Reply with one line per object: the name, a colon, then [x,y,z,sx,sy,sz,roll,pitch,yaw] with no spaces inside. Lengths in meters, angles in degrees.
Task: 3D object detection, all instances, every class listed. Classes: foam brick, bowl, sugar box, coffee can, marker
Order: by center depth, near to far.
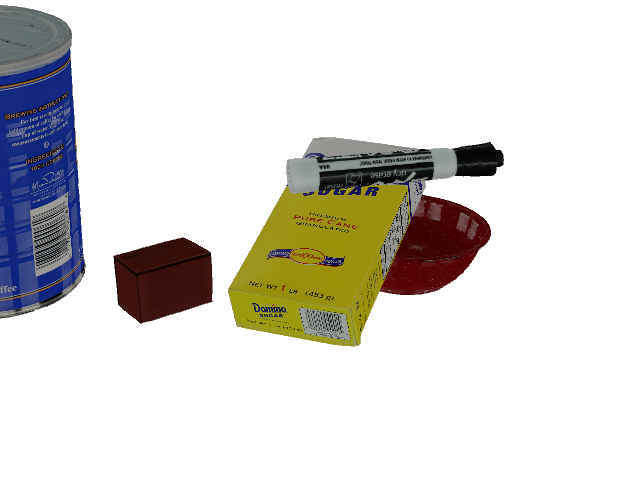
coffee can: [-0.181,-0.044,0.570,0.103,0.140,0.103,2,28,-1]
marker: [0.042,-0.040,0.587,0.121,0.020,0.020,-6,1,-9]
sugar box: [0.010,-0.005,0.782,0.093,0.176,0.048,9,-42,18]
foam brick: [-0.147,0.036,0.998,0.078,0.051,0.053,-16,26,-30]
bowl: [0.079,0.008,1.016,0.162,0.055,0.162,2,23,-1]
